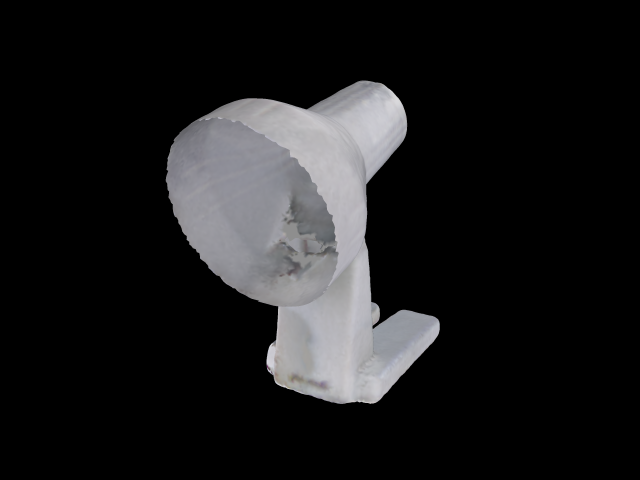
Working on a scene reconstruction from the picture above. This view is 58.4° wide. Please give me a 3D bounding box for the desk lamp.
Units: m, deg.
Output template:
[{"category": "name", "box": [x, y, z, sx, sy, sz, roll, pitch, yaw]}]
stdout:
[{"category": "desk lamp", "box": [0.004, 0.001, 0.400, 0.117, 0.214, 0.204, 11, 21, 30]}]
